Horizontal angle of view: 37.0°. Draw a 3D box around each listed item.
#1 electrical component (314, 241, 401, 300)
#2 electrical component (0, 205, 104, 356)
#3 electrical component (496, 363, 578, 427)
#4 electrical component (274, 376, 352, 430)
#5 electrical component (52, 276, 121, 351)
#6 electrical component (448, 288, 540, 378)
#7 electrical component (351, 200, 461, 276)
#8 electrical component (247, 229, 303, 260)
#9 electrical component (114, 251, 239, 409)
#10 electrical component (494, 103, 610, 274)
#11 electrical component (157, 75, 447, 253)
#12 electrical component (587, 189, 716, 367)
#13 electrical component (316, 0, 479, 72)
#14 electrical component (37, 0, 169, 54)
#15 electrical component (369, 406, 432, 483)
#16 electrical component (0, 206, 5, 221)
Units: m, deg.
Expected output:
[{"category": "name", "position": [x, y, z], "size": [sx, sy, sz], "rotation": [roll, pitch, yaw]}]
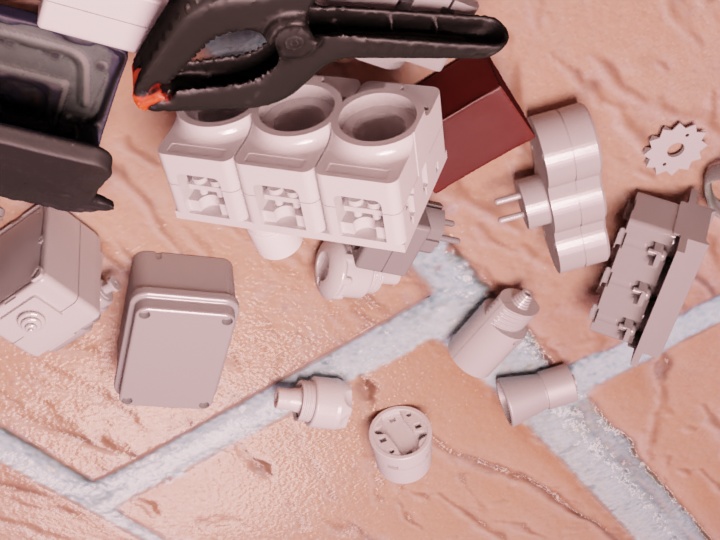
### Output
[{"category": "electrical component", "position": [0.000, 0.000, 0.799], "size": [0.062, 0.048, 0.048], "rotation": [5, 133, -27]}, {"category": "electrical component", "position": [-0.213, 0.011, 0.726], "size": [0.062, 0.096, 0.061], "rotation": [-31, 133, 17]}, {"category": "electrical component", "position": [0.157, 0.106, 0.939], "size": [0.065, 0.044, 0.044], "rotation": [-17, 135, -2]}, {"category": "electrical component", "position": [-0.040, 0.110, 0.897], "size": [0.062, 0.043, 0.043], "rotation": [8, 131, -18]}, {"category": "electrical component", "position": [-0.208, 0.028, 0.783], "size": [0.078, 0.040, 0.040], "rotation": [-30, 132, 16]}, {"category": "electrical component", "position": [0.111, 0.045, 0.867], "size": [0.043, 0.043, 0.081], "rotation": [18, 127, -27]}, {"category": "electrical component", "position": [0.035, -0.033, 0.758], "size": [0.077, 0.065, 0.047], "rotation": [11, 130, -21]}, {"category": "electrical component", "position": [-0.064, -0.038, 0.750], "size": [0.044, 0.044, 0.065], "rotation": [-17, 139, 4]}, {"category": "electrical component", "position": [-0.139, 0.048, 0.805], "size": [0.078, 0.057, 0.113], "rotation": [6, 132, -17]}, {"category": "electrical component", "position": [0.133, -0.051, 0.771], "size": [0.074, 0.052, 0.138], "rotation": [-15, 135, 3]}, {"category": "electrical component", "position": [-0.033, -0.073, 0.647], "size": [0.150, 0.089, 0.061], "rotation": [9, 138, 19]}, {"category": "electrical component", "position": [0.222, 0.003, 0.830], "size": [0.063, 0.078, 0.121], "rotation": [19, 134, 11]}, {"category": "electrical component", "position": [0.015, -0.159, 0.642], "size": [0.089, 0.050, 0.055], "rotation": [14, 129, -24]}, {"category": "electrical component", "position": [-0.130, -0.168, 0.604], "size": [0.083, 0.047, 0.075], "rotation": [11, 130, -23]}, {"category": "electrical component", "position": [0.037, 0.156, 0.952], "size": [0.055, 0.055, 0.047], "rotation": [-11, 138, -2]}, {"category": "electrical component", "position": [-0.271, -0.028, 0.682], "size": [0.080, 0.080, 0.051], "rotation": [14, 87, -24]}]
